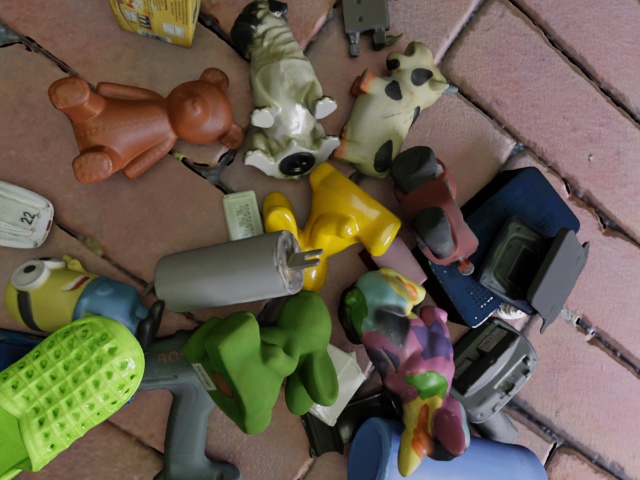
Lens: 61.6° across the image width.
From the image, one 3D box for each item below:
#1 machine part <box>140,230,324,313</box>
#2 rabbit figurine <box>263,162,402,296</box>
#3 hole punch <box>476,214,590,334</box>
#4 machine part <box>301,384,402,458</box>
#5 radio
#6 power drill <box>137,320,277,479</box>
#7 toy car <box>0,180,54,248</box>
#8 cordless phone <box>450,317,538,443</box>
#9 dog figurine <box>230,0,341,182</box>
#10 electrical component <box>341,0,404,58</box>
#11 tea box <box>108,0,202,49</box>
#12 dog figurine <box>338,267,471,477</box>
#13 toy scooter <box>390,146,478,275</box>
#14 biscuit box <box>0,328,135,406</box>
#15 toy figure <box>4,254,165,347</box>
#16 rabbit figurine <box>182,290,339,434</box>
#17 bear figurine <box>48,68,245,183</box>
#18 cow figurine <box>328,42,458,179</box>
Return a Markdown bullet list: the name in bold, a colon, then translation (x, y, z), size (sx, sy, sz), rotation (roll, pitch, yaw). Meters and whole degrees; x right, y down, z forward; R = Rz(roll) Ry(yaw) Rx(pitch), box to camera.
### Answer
- **machine part**: translation (-0.109, 0.039, 0.647), size (0.243, 0.079, 0.079), rotation (-12, 94, 21)
- **rabbit figurine**: translation (-0.001, -0.002, 0.694), size (0.162, 0.122, 0.173), rotation (31, 103, -19)
- **hole punch**: translation (0.281, 0.039, 0.710), size (0.115, 0.092, 0.142), rotation (35, 80, -43)
- **machine part**: translation (0.044, 0.245, 0.745), size (0.139, 0.039, 0.084), rotation (-14, 89, -11)
- **radio**: translation (0.248, 0.005, 0.774), size (0.229, 0.073, 0.131), rotation (-40, 99, -11)
- **power drill**: translation (-0.134, 0.208, 0.681), size (0.232, 0.086, 0.207), rotation (0, 95, -12)
- **toy car**: translation (-0.417, -0.045, 0.620), size (0.202, 0.056, 0.073), rotation (18, 87, -14)
- **cordless phone**: translation (0.266, 0.220, 0.788), size (0.146, 0.089, 0.184), rotation (-42, 111, -10)
- **dog figurine**: translation (-0.054, -0.190, 0.697), size (0.121, 0.172, 0.191), rotation (-6, 58, -18)
- **electrical component**: translation (0.072, -0.308, 0.742), size (0.078, 0.045, 0.102), rotation (-11, 91, 15)
- **tea box**: translation (-0.187, -0.288, 0.614), size (0.098, 0.170, 0.068), rotation (12, 88, -15)
- **dog figurine**: translation (0.105, 0.161, 0.650), size (0.108, 0.219, 0.191), rotation (-35, 122, 25)
- **toy scooter**: translation (0.151, -0.028, 0.680), size (0.075, 0.184, 0.135), rotation (-29, 130, 20)
- **biscuit box**: translation (-0.316, 0.147, 0.614), size (0.203, 0.059, 0.062), rotation (8, 89, 7)
- **toy figure**: translation (-0.277, 0.080, 0.625), size (0.180, 0.082, 0.089), rotation (20, 93, 1)
- **rabbit figurine**: translation (-0.042, 0.129, 0.622), size (0.170, 0.121, 0.159), rotation (-33, 87, -36)
- **bear figurine**: translation (-0.192, -0.141, 0.639), size (0.196, 0.132, 0.120), rotation (-13, 98, -7)
- **cow figurine**: translation (0.100, -0.176, 0.728), size (0.127, 0.085, 0.195), rotation (23, 89, -15)
